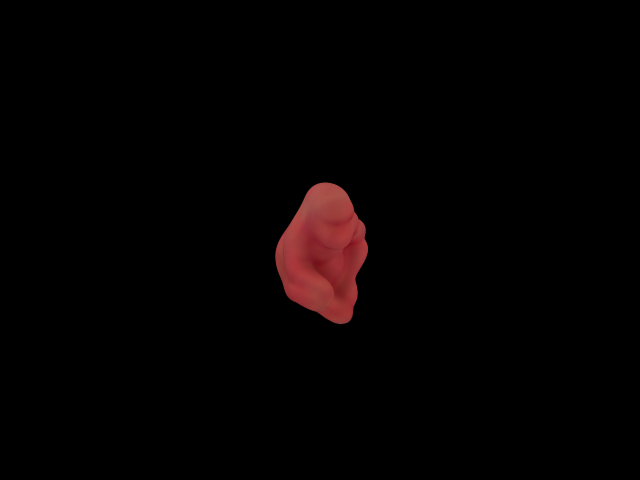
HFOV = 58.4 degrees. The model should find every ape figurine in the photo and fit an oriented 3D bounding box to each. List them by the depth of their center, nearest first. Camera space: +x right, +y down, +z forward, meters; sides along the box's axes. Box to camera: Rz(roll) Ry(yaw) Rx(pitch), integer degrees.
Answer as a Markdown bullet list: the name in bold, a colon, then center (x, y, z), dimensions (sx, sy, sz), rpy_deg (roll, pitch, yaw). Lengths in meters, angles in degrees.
- **ape figurine**: center (0.004, 0.001, 0.400), dimensions (0.078, 0.092, 0.076), rpy_deg (-33, 53, -29)
